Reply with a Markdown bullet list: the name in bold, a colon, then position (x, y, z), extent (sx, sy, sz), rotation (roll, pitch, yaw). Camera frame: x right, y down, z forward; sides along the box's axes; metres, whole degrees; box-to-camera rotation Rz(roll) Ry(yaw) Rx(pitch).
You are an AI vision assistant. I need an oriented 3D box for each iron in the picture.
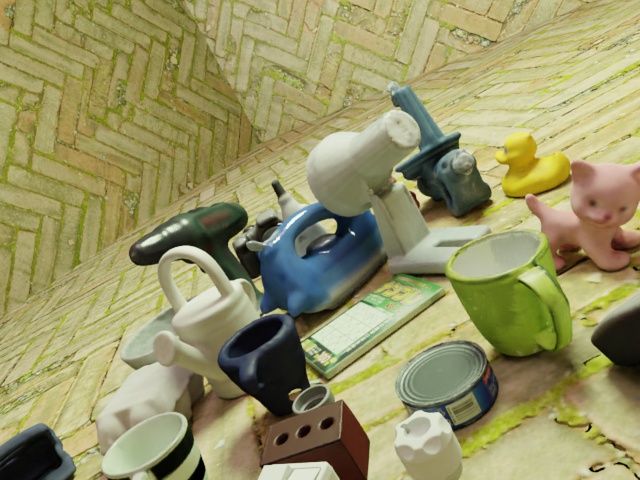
- **iron**: position (0.008, 0.003, 0.857), extent (0.259, 0.141, 0.118), rotation (-39, 20, -32)

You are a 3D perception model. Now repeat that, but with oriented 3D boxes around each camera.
- **camera**: position (-0.098, 0.004, 1.096), extent (0.143, 0.101, 0.136), rotation (-28, 17, 0)

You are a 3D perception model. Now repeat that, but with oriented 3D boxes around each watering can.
- **watering can**: position (-0.136, 0.097, 0.714), extent (0.101, 0.194, 0.173), rotation (-25, 17, 11)

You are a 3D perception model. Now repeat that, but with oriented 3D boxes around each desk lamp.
- **desk lamp**: position (0.099, -0.066, 0.789), extent (0.118, 0.214, 0.202), rotation (-40, 20, -33)

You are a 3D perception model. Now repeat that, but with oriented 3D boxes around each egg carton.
- **egg carton**: position (-0.209, 0.208, 0.721), extent (0.107, 0.069, 0.150), rotation (-23, 17, 16)

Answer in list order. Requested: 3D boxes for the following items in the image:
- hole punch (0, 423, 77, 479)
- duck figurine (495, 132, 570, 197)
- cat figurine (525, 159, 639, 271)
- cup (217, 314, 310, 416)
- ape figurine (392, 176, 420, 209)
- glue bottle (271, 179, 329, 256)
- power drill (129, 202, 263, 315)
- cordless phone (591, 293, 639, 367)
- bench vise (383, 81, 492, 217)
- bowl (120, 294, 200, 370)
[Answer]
- **hole punch**: position (-0.384, 0.287, 0.729), extent (0.109, 0.091, 0.100), rotation (-38, 19, -29)
- **duck figurine**: position (0.305, -0.117, 0.837), extent (0.104, 0.086, 0.078), rotation (-10, 25, 47)
- **cat figurine**: position (0.271, -0.033, 0.583), extent (0.127, 0.118, 0.067), rotation (-7, 27, 50)
- **cup**: position (-0.050, 0.146, 0.608), extent (0.091, 0.095, 0.117), rotation (-25, 17, 10)
- **ape figurine**: position (0.124, -0.067, 0.966), extent (0.078, 0.092, 0.076), rotation (-28, 17, 0)
- **glue bottle**: position (-0.034, -0.024, 0.948), extent (0.078, 0.173, 0.037), rotation (-32, 17, -13)
- **power drill**: position (-0.168, 0.045, 0.898), extent (0.075, 0.209, 0.230), rotation (-17, 20, 33)
- **cordless phone**: position (0.250, -0.003, 0.407), extent (0.148, 0.185, 0.094), rotation (-31, 17, -9)
- **bench vise**: position (0.187, -0.157, 0.909), extent (0.122, 0.220, 0.206), rotation (-35, 18, -21)
- **bowl**: position (-0.211, 0.156, 0.871), extent (0.167, 0.075, 0.167), rotation (-26, 17, 9)
